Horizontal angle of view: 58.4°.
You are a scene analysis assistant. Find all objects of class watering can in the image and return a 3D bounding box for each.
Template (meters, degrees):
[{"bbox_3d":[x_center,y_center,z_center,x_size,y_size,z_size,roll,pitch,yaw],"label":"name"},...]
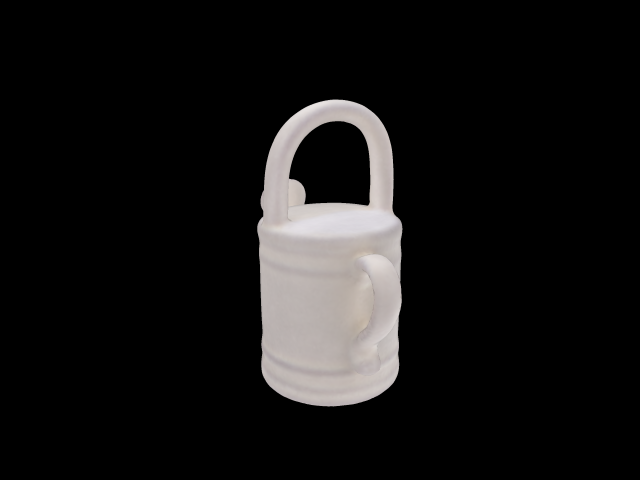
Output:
[{"bbox_3d":[0.002,0.002,0.399,0.172,0.194,0.101,15,22,41],"label":"watering can"}]
